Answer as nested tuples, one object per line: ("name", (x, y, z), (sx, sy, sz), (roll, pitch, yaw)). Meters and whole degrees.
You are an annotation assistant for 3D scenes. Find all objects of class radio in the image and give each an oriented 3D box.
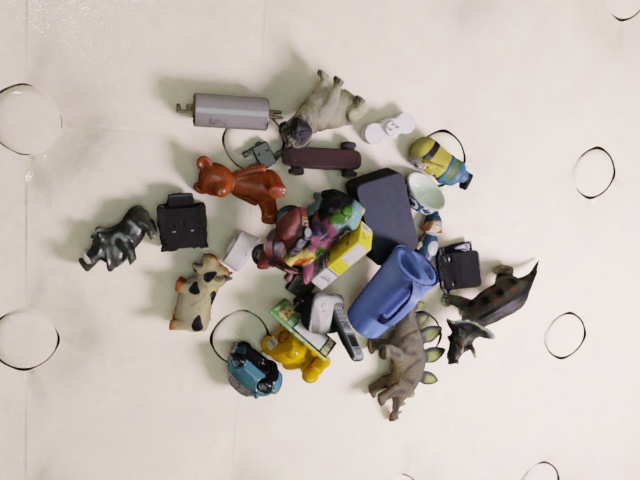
("radio", (0.162, -0.062, 1.368), (0.131, 0.073, 0.229), (-23, 116, -11))

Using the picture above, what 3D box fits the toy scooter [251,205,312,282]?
("toy scooter", (-0.077, 0.017, 1.232), (0.075, 0.135, 0.184), (18, 117, -47))

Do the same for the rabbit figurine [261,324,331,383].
("rabbit figurine", (-0.039, 0.292, 1.370), (0.122, 0.163, 0.173), (-49, 127, -15))

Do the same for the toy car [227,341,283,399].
("toy car", (-0.179, 0.340, 1.354), (0.161, 0.109, 0.103), (39, 106, -10))

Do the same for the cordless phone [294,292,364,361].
("cordless phone", (0.031, 0.221, 1.320), (0.089, 0.184, 0.146), (-40, 152, 22))

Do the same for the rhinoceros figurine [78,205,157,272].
("rhinoceros figurine", (-0.460, 0.005, 1.224), (0.190, 0.073, 0.112), (-43, 110, -4))

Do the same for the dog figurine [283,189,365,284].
("dog figurine", (-0.003, -0.004, 1.299), (0.108, 0.192, 0.219), (34, 76, -21))

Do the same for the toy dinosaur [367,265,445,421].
("toy dinosaur", (0.235, 0.296, 1.461), (0.198, 0.105, 0.470), (-6, 111, -22))

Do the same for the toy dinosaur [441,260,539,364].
("toy dinosaur", (0.479, 0.169, 1.454), (0.405, 0.192, 0.131), (-35, 110, -5))

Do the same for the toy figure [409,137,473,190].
("toy figure", (0.314, -0.198, 1.396), (0.180, 0.082, 0.089), (25, 74, -11))

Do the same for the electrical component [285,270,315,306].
("electrical component", (-0.041, 0.121, 1.377), (0.078, 0.045, 0.102), (40, 89, -20))

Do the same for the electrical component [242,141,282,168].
("electrical component", (-0.137, -0.207, 1.299), (0.094, 0.021, 0.063), (-27, 106, -8))

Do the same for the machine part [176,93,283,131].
("machine part", (-0.205, -0.293, 1.234), (0.243, 0.079, 0.079), (0, 101, -17))

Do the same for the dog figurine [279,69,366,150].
("dog figurine", (0.009, -0.281, 1.282), (0.172, 0.121, 0.190), (31, 97, -30))

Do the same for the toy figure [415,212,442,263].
("toy figure", (0.295, -0.011, 1.440), (0.058, 0.064, 0.154), (17, 99, 25))

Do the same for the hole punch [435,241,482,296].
("hole punch", (0.376, 0.069, 1.470), (0.116, 0.092, 0.142), (-7, 111, 11))

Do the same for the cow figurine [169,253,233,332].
("cow figurine", (-0.284, 0.127, 1.292), (0.127, 0.085, 0.194), (12, 95, -11))

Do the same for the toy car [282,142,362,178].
("toy car", (0.004, -0.199, 1.323), (0.202, 0.053, 0.089), (-1, 86, -14))

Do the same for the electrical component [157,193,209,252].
("electrical component", (-0.323, -0.043, 1.261), (0.115, 0.058, 0.134), (-7, 103, -16))

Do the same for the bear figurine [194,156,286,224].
("bear figurine", (-0.190, -0.121, 1.247), (0.196, 0.132, 0.120), (4, 130, -23))
